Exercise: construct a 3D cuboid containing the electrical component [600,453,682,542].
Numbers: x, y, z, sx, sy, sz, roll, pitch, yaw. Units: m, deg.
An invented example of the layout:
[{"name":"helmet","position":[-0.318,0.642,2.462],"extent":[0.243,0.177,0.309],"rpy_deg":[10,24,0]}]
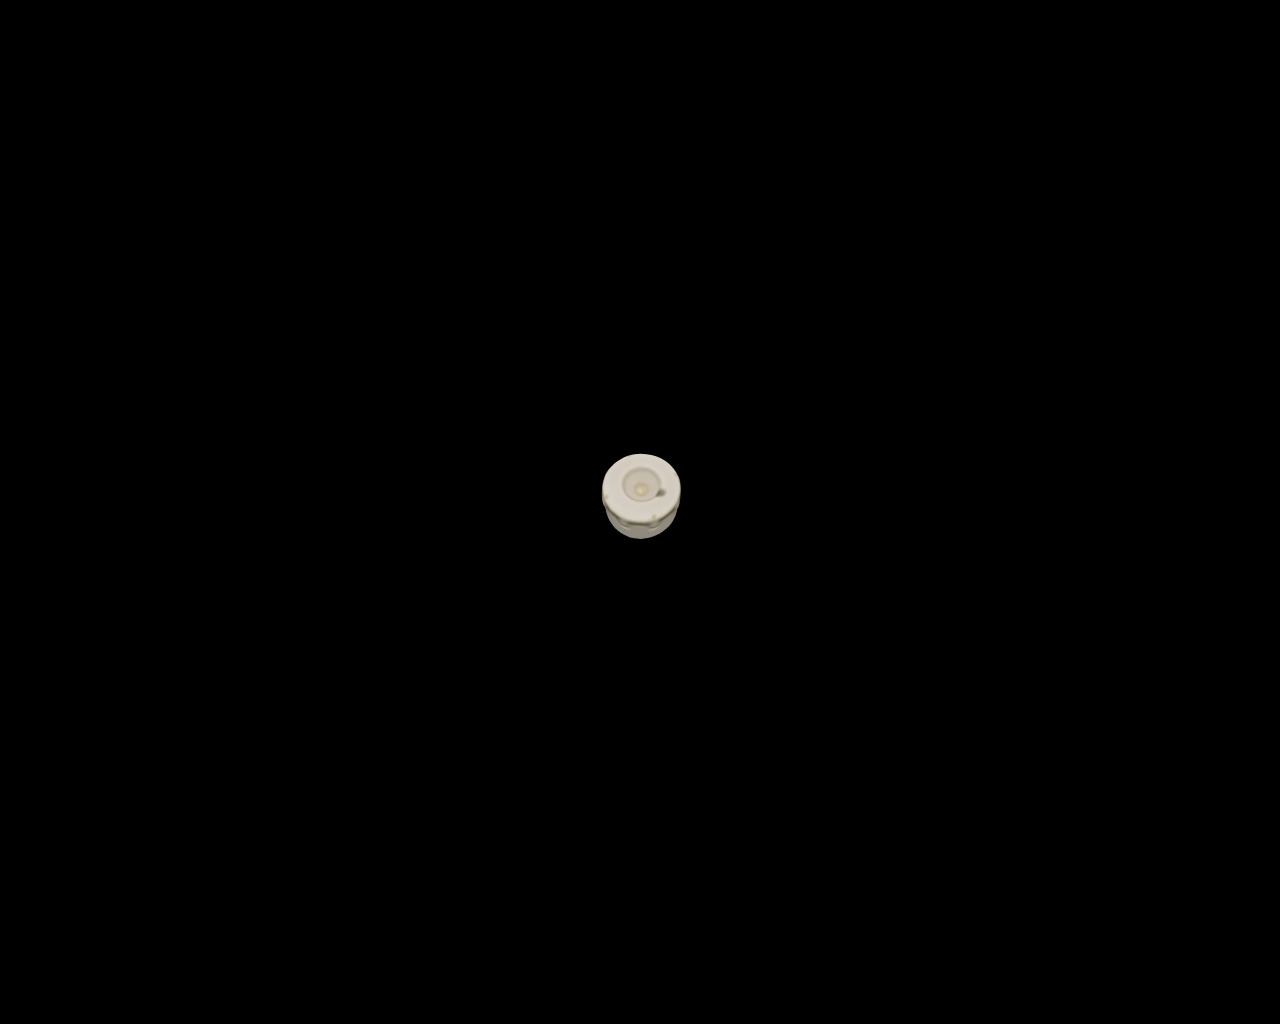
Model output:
[{"name":"electrical component","position":[0.001,-0.003,0.650],"extent":[0.048,0.048,0.062],"rpy_deg":[0,-27,0]}]
